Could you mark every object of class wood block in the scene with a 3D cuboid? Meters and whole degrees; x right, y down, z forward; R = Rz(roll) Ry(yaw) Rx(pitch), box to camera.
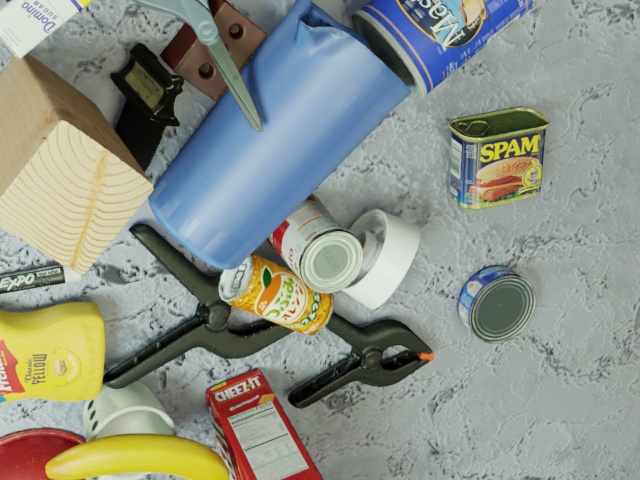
[{"bbox_3d":[-0.217,-0.069,0.855,0.090,0.206,0.091,37,94,-33],"label":"wood block"}]

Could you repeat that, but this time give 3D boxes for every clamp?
[{"bbox_3d":[0.046,0.116,1.159,0.171,0.039,0.120,-9,122,-25],"label":"clamp"},{"bbox_3d":[-0.115,0.082,1.067,0.209,0.036,0.164,14,99,-31],"label":"clamp"}]

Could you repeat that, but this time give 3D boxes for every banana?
[{"bbox_3d":[-0.159,0.216,1.020,0.197,0.037,0.070,20,103,-32],"label":"banana"}]

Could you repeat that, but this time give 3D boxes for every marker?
[{"bbox_3d":[-0.283,0.039,0.988,0.121,0.020,0.020,-10,117,-20],"label":"marker"}]

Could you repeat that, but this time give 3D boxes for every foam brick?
[{"bbox_3d":[-0.095,-0.174,0.951,0.053,0.051,0.078,34,97,-32],"label":"foam brick"}]

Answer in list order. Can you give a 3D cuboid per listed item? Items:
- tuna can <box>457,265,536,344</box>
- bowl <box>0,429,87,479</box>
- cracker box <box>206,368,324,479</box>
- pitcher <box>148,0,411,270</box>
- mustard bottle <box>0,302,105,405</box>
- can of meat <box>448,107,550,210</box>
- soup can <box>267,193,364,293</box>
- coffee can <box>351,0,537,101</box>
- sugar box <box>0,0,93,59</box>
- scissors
[{"bbox_3d":[0.199,0.073,1.208,0.086,0.034,0.086,-10,117,-20],"label":"tuna can"},{"bbox_3d":[-0.286,0.273,1.075,0.162,0.055,0.162,-10,117,-20],"label":"bowl"},{"bbox_3d":[-0.044,0.258,1.081,0.072,0.214,0.164,-19,119,-13],"label":"cracker box"},{"bbox_3d":[-0.038,-0.090,0.981,0.149,0.145,0.243,39,98,-20],"label":"pitcher"},{"bbox_3d":[-0.299,0.109,0.990,0.191,0.058,0.096,-2,118,-23],"label":"mustard bottle"},{"bbox_3d":[0.185,-0.085,1.115,0.102,0.057,0.084,-12,120,-18],"label":"can of meat"},{"bbox_3d":[-0.007,0.001,1.043,0.068,0.102,0.068,-10,117,-20],"label":"soup can"},{"bbox_3d":[0.115,-0.213,0.995,0.140,0.103,0.102,-40,123,-3],"label":"coffee can"},{"bbox_3d":[-0.193,-0.225,0.859,0.176,0.093,0.048,-38,122,-4],"label":"sugar box"},{"bbox_3d":[-0.116,-0.179,0.904,0.096,0.016,0.202,-13,85,0],"label":"scissors"}]
